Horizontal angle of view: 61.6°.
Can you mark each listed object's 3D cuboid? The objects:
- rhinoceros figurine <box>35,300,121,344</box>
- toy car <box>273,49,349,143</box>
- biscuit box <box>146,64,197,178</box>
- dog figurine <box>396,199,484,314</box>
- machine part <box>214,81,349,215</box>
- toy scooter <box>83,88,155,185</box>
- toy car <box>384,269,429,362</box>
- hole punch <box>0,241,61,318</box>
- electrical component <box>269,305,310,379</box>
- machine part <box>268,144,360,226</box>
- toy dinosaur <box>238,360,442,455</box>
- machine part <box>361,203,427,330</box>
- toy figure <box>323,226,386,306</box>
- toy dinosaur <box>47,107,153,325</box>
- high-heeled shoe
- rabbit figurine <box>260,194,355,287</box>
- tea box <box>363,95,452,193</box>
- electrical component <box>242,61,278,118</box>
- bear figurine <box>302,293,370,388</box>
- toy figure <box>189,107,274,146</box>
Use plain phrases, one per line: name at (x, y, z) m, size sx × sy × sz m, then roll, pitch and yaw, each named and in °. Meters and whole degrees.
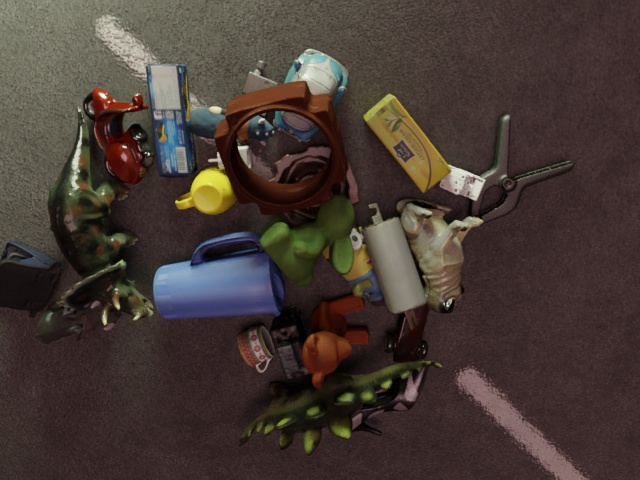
rhinoceros figurine at (-0.488, 0.155, 1.085) m, size 0.190 × 0.112 × 0.073 m, roll -16°, pitch 104°, yaw 14°
toy car at (-0.022, -0.254, 0.954) m, size 0.109 × 0.103 × 0.161 m, roll 30°, pitch 103°, yaw -7°
biscuit box at (-0.271, -0.218, 0.990) m, size 0.059 × 0.063 × 0.202 m, roll -2°, pitch 107°, yaw 1°
dog figurine at (0.204, 0.031, 1.025) m, size 0.121 × 0.173 × 0.190 m, roll -5°, pitch 117°, yaw -43°
machine part at (-0.062, -0.151, 0.908) m, size 0.202 × 0.087 × 0.200 m, roll -11°, pitch 123°, yaw 10°
toy scooter at (-0.351, -0.196, 0.977) m, size 0.135 × 0.075 × 0.183 m, roll -14°, pitch 103°, yaw 33°
toy car at (0.190, 0.156, 1.100) m, size 0.089 × 0.053 × 0.202 m, roll 9°, pitch 103°, yaw -8°
hole punch at (-0.599, 0.075, 1.086) m, size 0.115 × 0.092 × 0.142 m, roll 21°, pitch 106°, yaw -36°
electrical component at (-0.056, 0.207, 1.079) m, size 0.058 × 0.134 × 0.114 m, roll -17°, pitch 104°, yaw 6°
machine part at (-0.011, -0.096, 1.026) m, size 0.179 × 0.056 × 0.179 m, roll 0°, pitch 106°, yaw 1°
toy dinosaur at (0.021, 0.319, 1.079) m, size 0.471 × 0.199 × 0.105 m, roll -32°, pitch 107°, yaw 12°
machine part at (0.138, 0.047, 1.000) m, size 0.079 × 0.079 × 0.243 m, roll -19°, pitch 87°, yaw 7°
toy figure at (0.074, 0.053, 1.057) m, size 0.089 × 0.082 × 0.180 m, roll -30°, pitch 107°, yaw 10°
toy dinosaur at (-0.432, -0.029, 0.986) m, size 0.131 × 0.192 × 0.404 m, roll -13°, pitch 108°, yaw 3°
high-heeled shoe at (0.114, 0.320, 1.136) m, size 0.145 × 0.086 × 0.248 m, roll 27°, pitch 109°, yaw -6°
rabbit figurine at (-0.002, -0.003, 0.958) m, size 0.170 × 0.121 × 0.159 m, roll -38°, pitch 95°, yaw 3°
tea box at (0.157, -0.177, 0.976) m, size 0.068 × 0.098 × 0.169 m, roll -38°, pitch 104°, yaw 12°
electrical component at (-0.107, -0.278, 0.989) m, size 0.063 × 0.021 × 0.094 m, roll 20°, pitch 105°, yaw -5°
bear figurine at (0.032, 0.189, 1.039) m, size 0.132 × 0.196 × 0.120 m, roll -9°, pitch 104°, yaw 3°
toy figure at (-0.161, -0.213, 0.992) m, size 0.154 × 0.064 × 0.058 m, roll 4°, pitch 72°, yaw -4°
